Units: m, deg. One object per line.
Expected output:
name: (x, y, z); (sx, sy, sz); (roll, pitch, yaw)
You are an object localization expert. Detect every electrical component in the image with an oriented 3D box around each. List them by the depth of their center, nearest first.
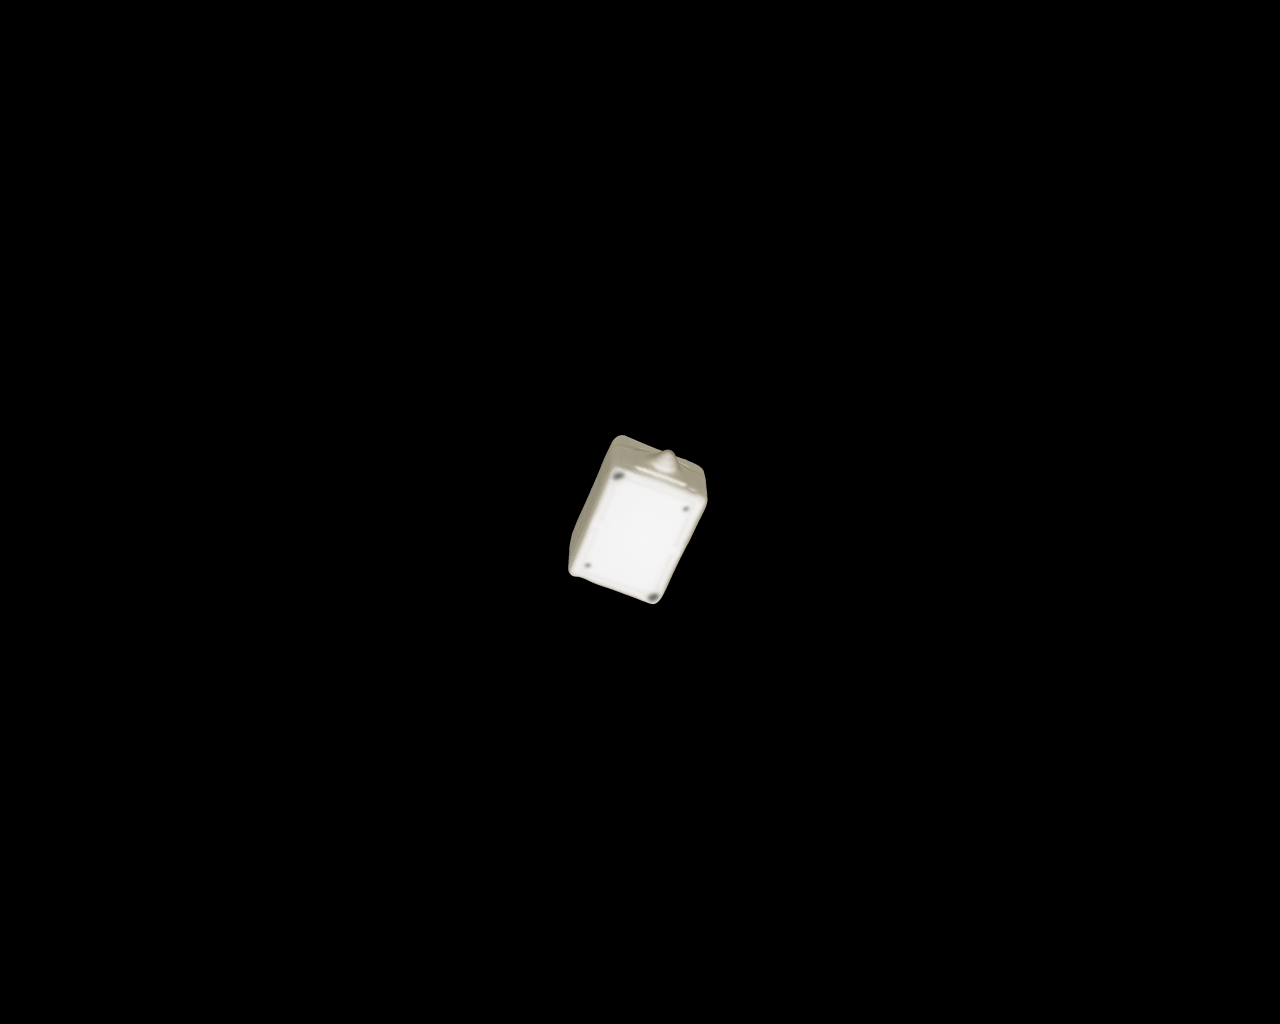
electrical component: (0.001, -0.003, 0.650); (0.062, 0.096, 0.061); (20, 24, -9)
